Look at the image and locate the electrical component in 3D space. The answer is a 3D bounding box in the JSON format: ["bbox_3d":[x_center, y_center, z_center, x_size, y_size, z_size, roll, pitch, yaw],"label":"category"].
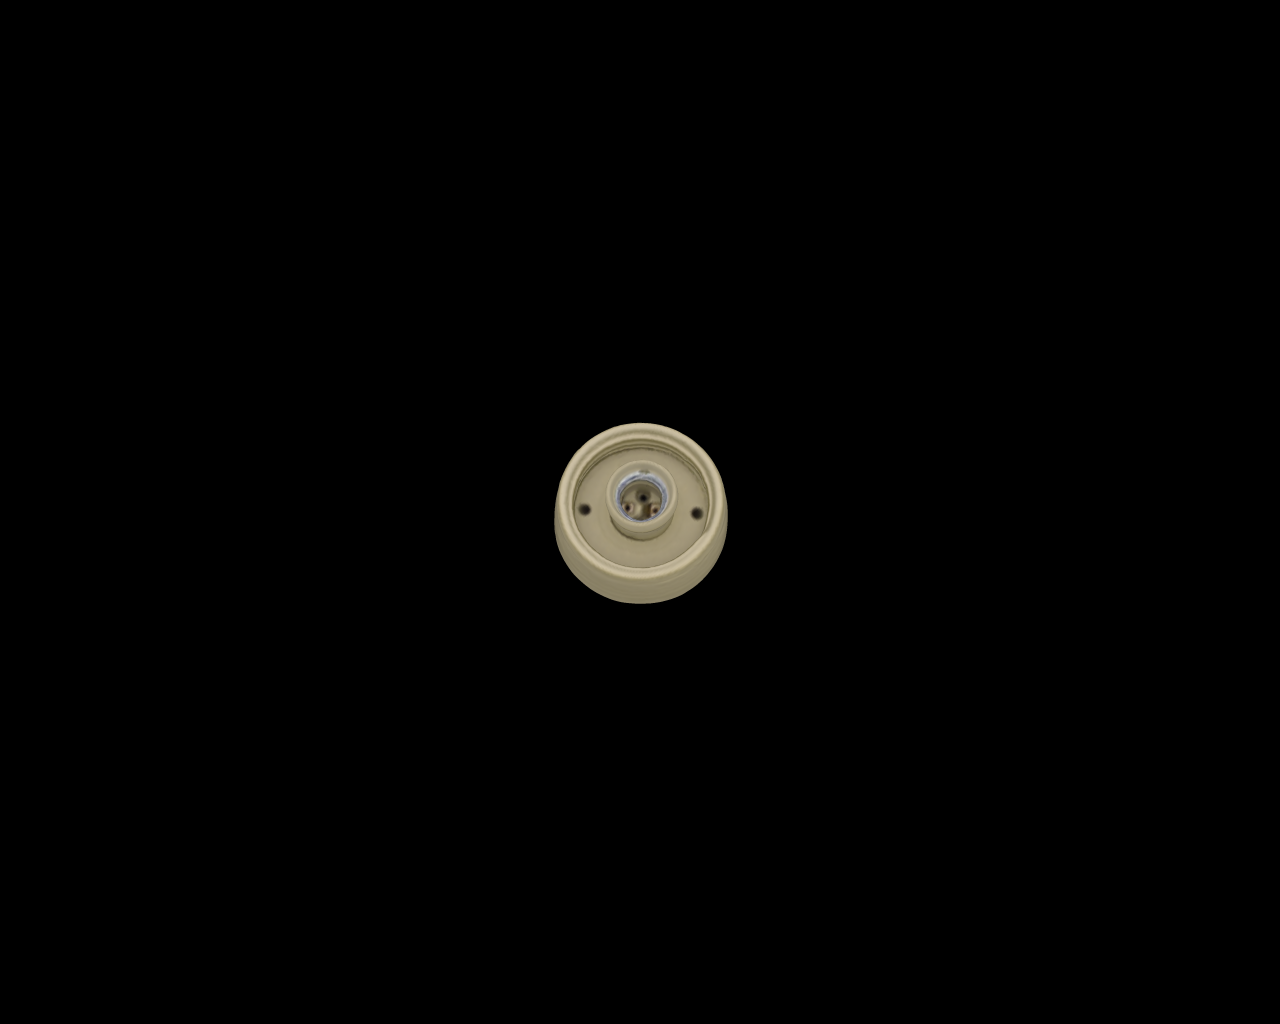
[{"bbox_3d":[0.001,-0.003,0.650,0.108,0.108,0.060,0,-18,0],"label":"electrical component"}]
